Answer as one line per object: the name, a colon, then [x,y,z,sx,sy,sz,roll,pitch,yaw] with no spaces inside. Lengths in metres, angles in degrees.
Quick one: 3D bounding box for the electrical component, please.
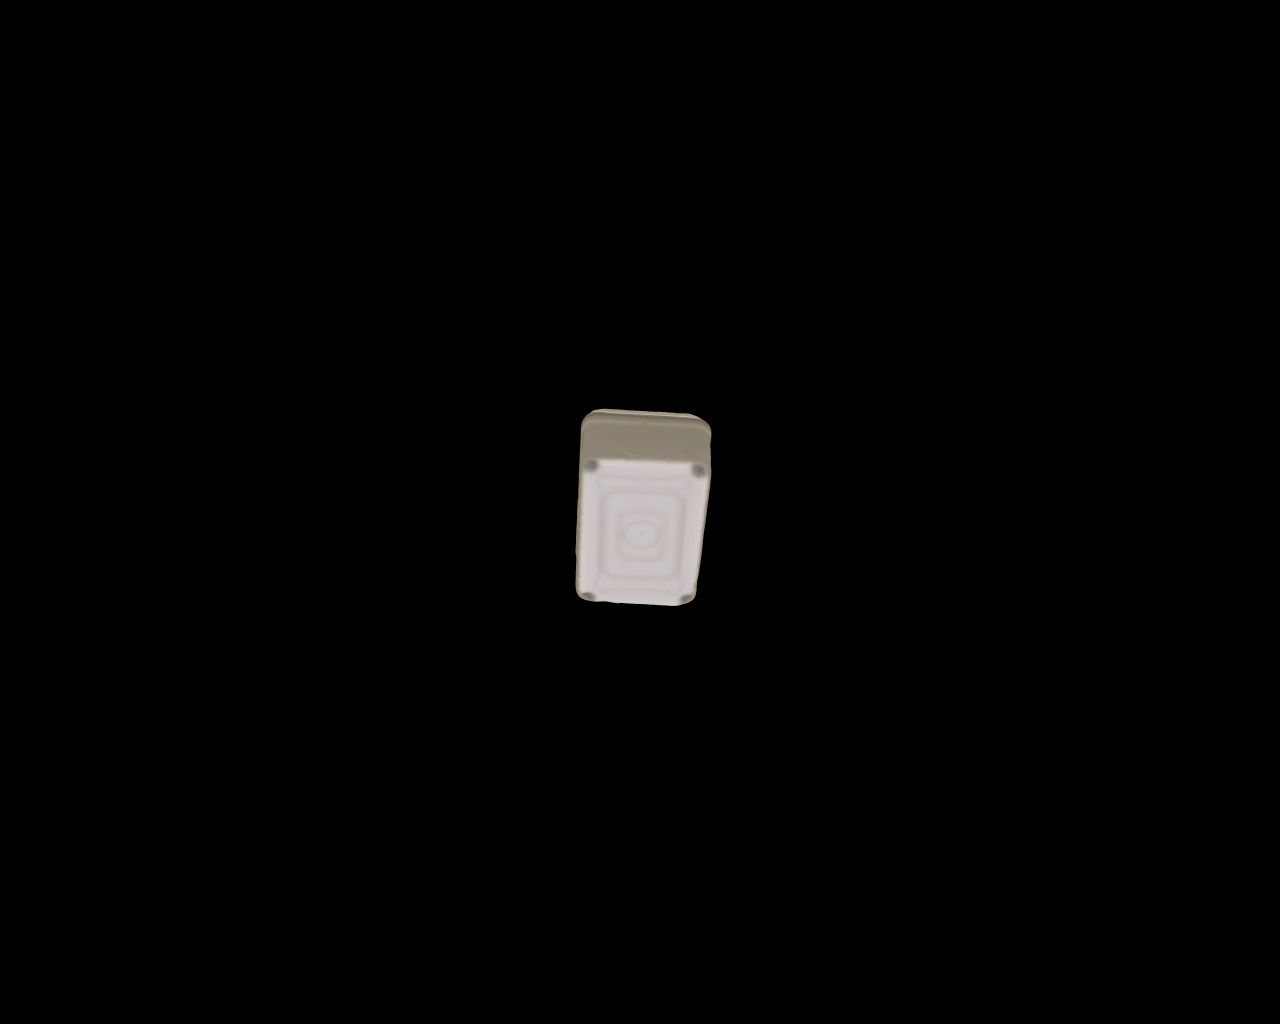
electrical component: [0.001,-0.003,0.650,0.078,0.113,0.057,3,36,-2]
